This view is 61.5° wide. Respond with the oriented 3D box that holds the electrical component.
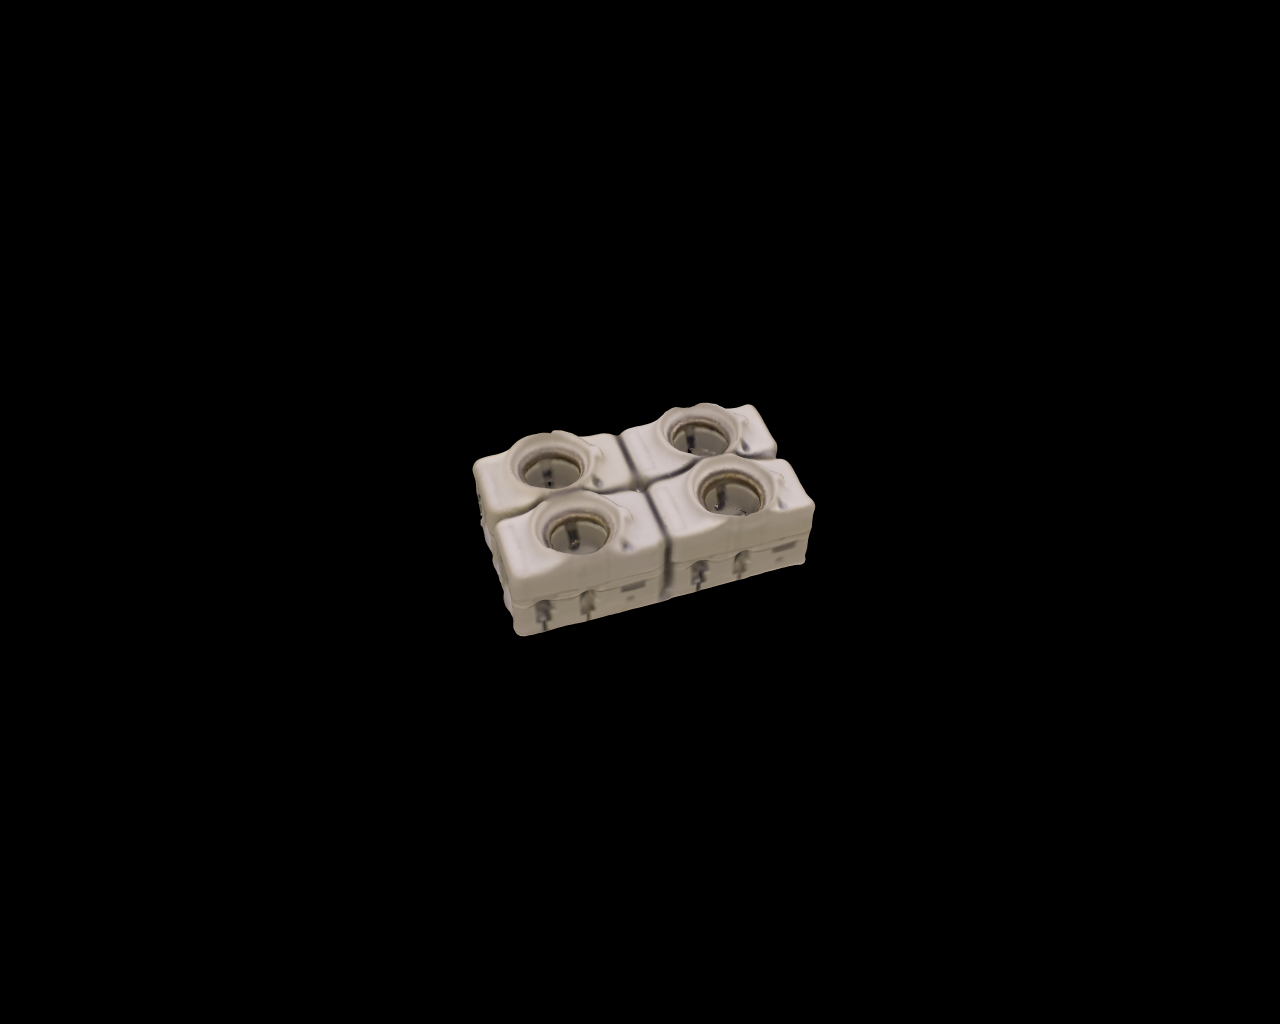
[{"bbox_3d":[0.001,-0.003,0.650,0.186,0.060,0.105,-13,47,-12],"label":"electrical component"}]
